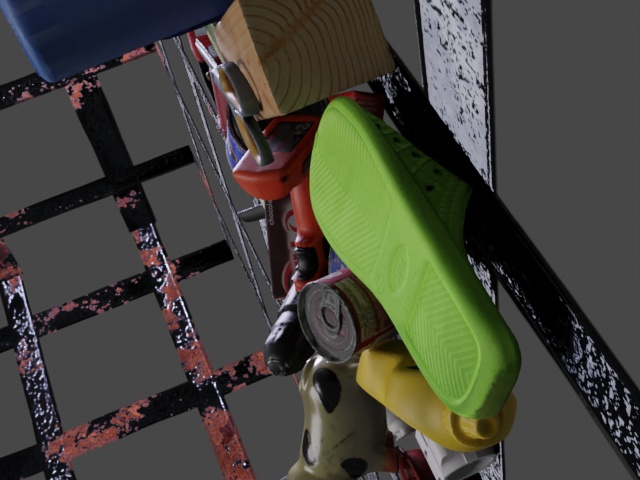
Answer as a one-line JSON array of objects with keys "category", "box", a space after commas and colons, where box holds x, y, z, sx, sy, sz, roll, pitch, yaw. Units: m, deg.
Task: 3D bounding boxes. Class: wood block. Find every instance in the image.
[{"category": "wood block", "box": [-0.020, -0.151, 0.837, 0.206, 0.090, 0.090, -154, 43, -79]}]

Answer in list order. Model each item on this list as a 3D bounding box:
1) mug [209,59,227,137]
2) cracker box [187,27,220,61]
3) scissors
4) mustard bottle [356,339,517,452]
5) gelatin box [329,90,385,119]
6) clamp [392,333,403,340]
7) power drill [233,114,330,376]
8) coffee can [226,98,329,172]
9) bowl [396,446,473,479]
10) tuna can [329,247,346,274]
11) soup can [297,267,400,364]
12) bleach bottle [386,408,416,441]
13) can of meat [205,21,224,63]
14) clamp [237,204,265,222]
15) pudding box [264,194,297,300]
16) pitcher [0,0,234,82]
[{"category": "mug", "box": [-0.075, -0.178, 1.204, 0.117, 0.093, 0.081, -67, -24, -46]}, {"category": "cracker box", "box": [-0.128, -0.314, 1.086, 0.164, 0.072, 0.213, -100, -6, -52]}, {"category": "scissors", "box": [-0.073, -0.117, 0.892, 0.202, 0.016, 0.096, -135, 22, -71]}, {"category": "mustard bottle", "box": [0.093, 0.117, 0.798, 0.192, 0.096, 0.058, -160, 85, -79]}, {"category": "gelatin box", "box": [0.024, -0.080, 0.848, 0.089, 0.030, 0.073, -153, 69, -77]}, {"category": "clamp", "box": [0.081, 0.093, 1.013, 0.210, 0.036, 0.164, 80, 166, -71]}, {"category": "power drill", "box": [-0.018, 0.000, 0.928, 0.184, 0.057, 0.187, -59, -36, -45]}, {"category": "coffee can", "box": [-0.042, -0.108, 1.062, 0.140, 0.102, 0.103, 119, 129, -80]}, {"category": "bowl", "box": [0.134, 0.277, 1.093, 0.162, 0.055, 0.162, 158, 90, -82]}, {"category": "tuna can", "box": [0.039, 0.021, 0.941, 0.086, 0.034, 0.086, 4, -90, -66]}, {"category": "soup can", "box": [0.042, 0.049, 0.859, 0.069, 0.102, 0.068, 27, 128, 41]}, {"category": "bleach bottle", "box": [0.045, 0.110, 1.229, 0.102, 0.068, 0.251, 95, 150, -73]}, {"category": "can of meat", "box": [-0.065, -0.212, 1.004, 0.057, 0.084, 0.102, 76, 169, -51]}, {"category": "clamp", "box": [-0.053, -0.047, 1.343, 0.172, 0.039, 0.120, 41, 140, 39]}, {"category": "pudding box", "box": [-0.007, 0.001, 1.073, 0.039, 0.090, 0.113, 54, -150, -81]}, {"category": "pitcher", "box": [-0.134, -0.219, 0.863, 0.149, 0.242, 0.145, 66, 172, -26]}]
